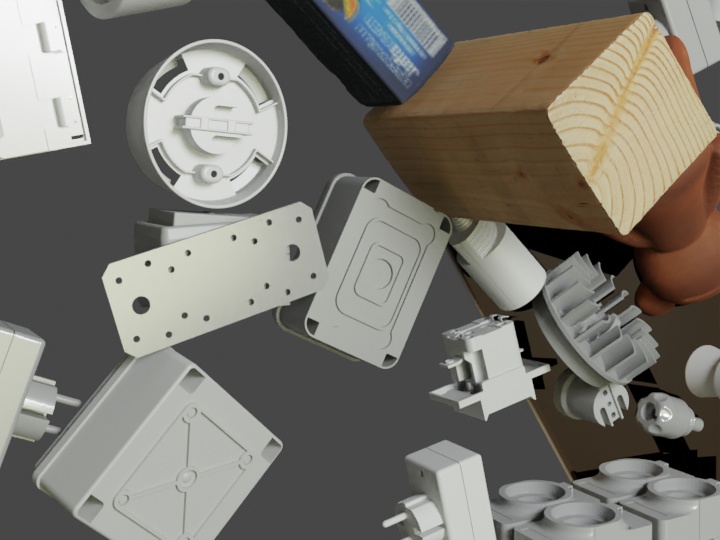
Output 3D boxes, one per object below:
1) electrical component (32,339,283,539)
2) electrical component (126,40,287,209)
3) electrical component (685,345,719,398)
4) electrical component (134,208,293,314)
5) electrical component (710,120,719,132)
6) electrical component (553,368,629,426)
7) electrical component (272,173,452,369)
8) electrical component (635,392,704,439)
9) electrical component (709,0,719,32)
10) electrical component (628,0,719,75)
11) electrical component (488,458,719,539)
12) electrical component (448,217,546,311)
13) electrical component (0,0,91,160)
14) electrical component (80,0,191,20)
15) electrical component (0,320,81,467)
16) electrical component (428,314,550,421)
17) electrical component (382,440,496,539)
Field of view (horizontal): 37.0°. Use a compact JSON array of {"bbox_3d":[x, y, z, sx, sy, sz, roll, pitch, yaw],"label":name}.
[{"bbox_3d":[-0.119,0.113,0.646,0.108,0.056,0.108,-52,135,-14],"label":"electrical component"},{"bbox_3d":[-0.092,-0.087,0.650,0.099,0.064,0.099,-3,97,-28],"label":"electrical component"},{"bbox_3d":[0.304,0.088,0.887,0.045,0.055,0.045,-3,96,-27],"label":"electrical component"},{"bbox_3d":[-0.085,-0.009,0.664,0.096,0.062,0.061,-6,98,-27],"label":"electrical component"},{"bbox_3d":[0.270,-0.097,0.844,0.043,0.062,0.043,-3,97,-27],"label":"electrical component"},{"bbox_3d":[0.178,0.098,0.825,0.040,0.046,0.040,-4,99,-27],"label":"electrical component"},{"bbox_3d":[0.000,0.000,0.713,0.078,0.057,0.113,26,83,-28],"label":"electrical component"},{"bbox_3d":[0.256,0.121,0.877,0.061,0.035,0.035,17,87,-31],"label":"electrical component"},{"bbox_3d":[0.320,-0.175,0.868,0.138,0.052,0.073,19,86,-28],"label":"electrical component"},{"bbox_3d":[0.227,-0.176,0.821,0.077,0.047,0.065,-28,107,-13],"label":"electrical component"},{"bbox_3d":[0.188,0.194,0.808,0.186,0.105,0.060,-6,98,-28],"label":"electrical component"},{"bbox_3d":[0.092,-0.013,0.769,0.081,0.043,0.043,46,74,-24],"label":"electrical component"},{"bbox_3d":[-0.196,-0.123,0.592,0.079,0.063,0.121,-15,102,-26],"label":"electrical component"},{"bbox_3d":[-0.122,-0.197,0.601,0.060,0.108,0.108,-13,102,-33],"label":"electrical component"},{"bbox_3d":[-0.200,0.077,0.621,0.076,0.047,0.083,21,85,-28],"label":"electrical component"},{"bbox_3d":[0.091,0.069,0.779,0.081,0.042,0.063,-19,102,-26],"label":"electrical component"},{"bbox_3d":[0.050,0.176,0.765,0.076,0.047,0.083,-17,103,-26],"label":"electrical component"}]
